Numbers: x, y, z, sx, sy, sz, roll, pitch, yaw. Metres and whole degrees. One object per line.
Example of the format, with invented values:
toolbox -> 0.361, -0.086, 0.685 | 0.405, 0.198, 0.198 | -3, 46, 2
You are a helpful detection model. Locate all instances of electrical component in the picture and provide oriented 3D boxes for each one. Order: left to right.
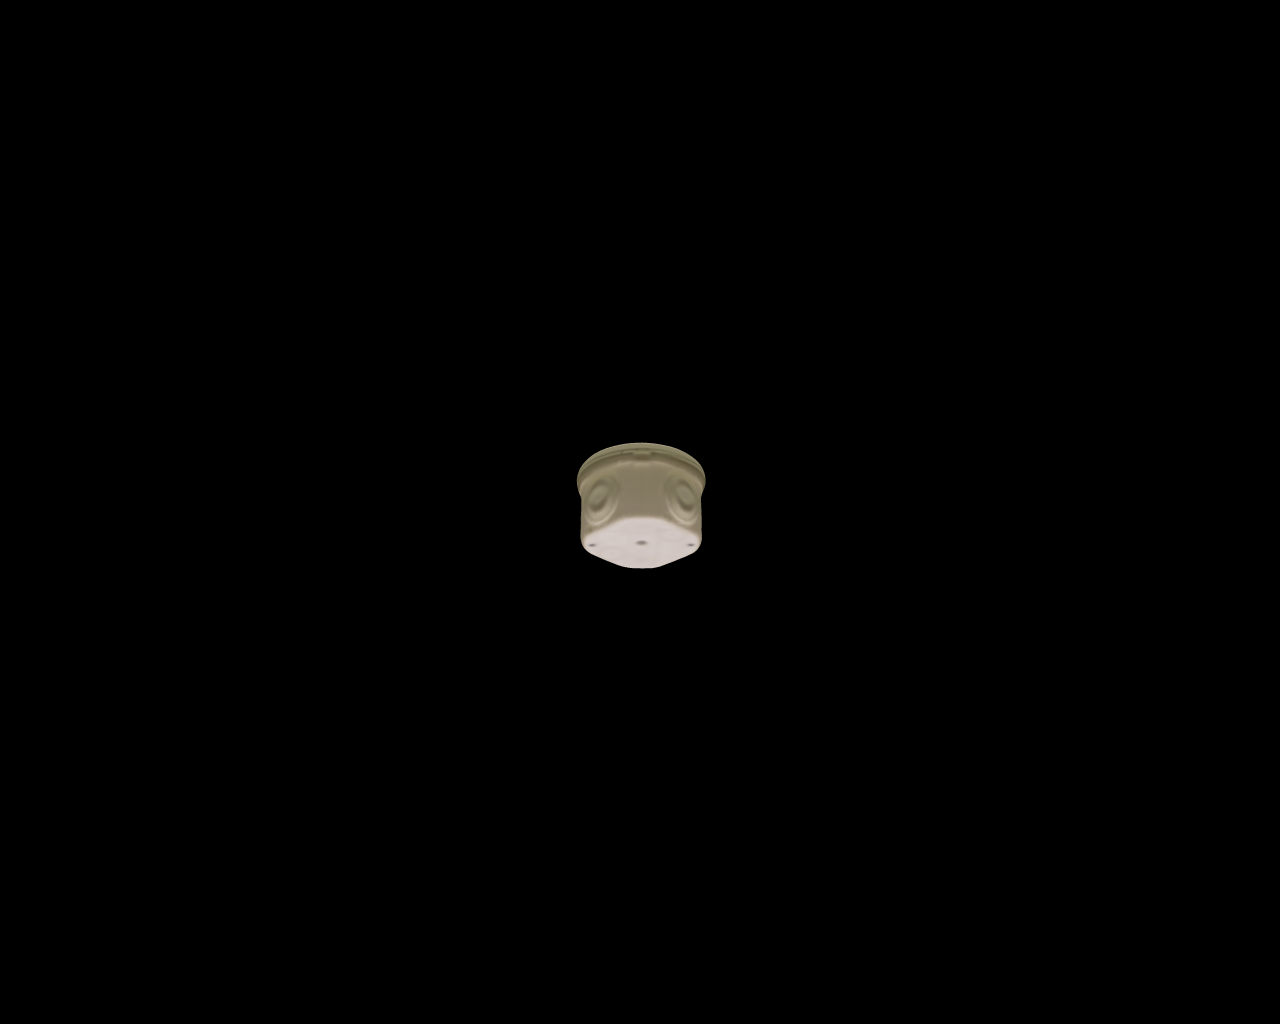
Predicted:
electrical component -> 0.001, -0.003, 0.650 | 0.080, 0.051, 0.080 | 0, -28, 0
